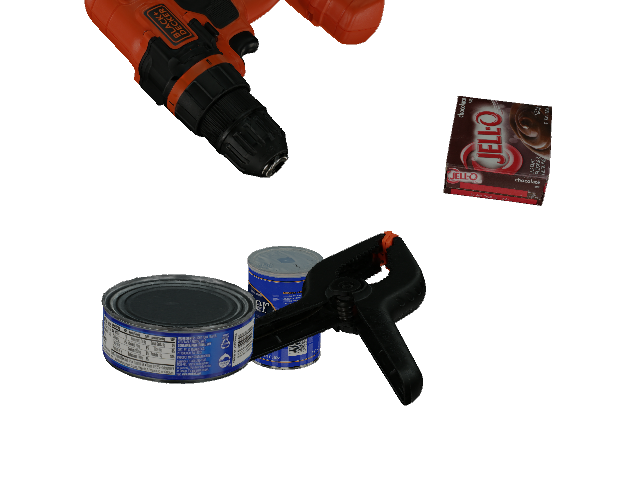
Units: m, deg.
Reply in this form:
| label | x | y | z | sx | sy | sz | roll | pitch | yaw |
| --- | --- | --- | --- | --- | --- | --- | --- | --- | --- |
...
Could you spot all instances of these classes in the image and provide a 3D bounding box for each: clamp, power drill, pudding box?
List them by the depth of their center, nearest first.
| label | x | y | z | sx | sy | sz | roll | pitch | yaw |
| --- | --- | --- | --- | --- | --- | --- | --- | --- | --- |
| power drill | -0.043 | -0.144 | 0.749 | 0.187 | 0.184 | 0.057 | -34 | -15 | -35 |
| clamp | 0.011 | 0.050 | 0.785 | 0.165 | 0.036 | 0.209 | 2 | 27 | 16 |
| pudding box | 0.162 | -0.083 | 0.974 | 0.090 | 0.039 | 0.113 | 8 | 40 | 7 |

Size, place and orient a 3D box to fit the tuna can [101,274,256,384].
| label | x | y | z | sx | sy | sz | roll | pitch | yaw |
| --- | --- | --- | --- | --- | --- | --- | --- | --- | --- |
| tuna can | -0.079 | 0.049 | 0.598 | 0.086 | 0.034 | 0.086 | 4 | 17 | -1 |

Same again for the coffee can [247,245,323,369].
| label | x | y | z | sx | sy | sz | roll | pitch | yaw |
| --- | --- | --- | --- | --- | --- | --- | --- | --- | --- |
| coffee can | -0.048 | 0.090 | 1.449 | 0.103 | 0.140 | 0.103 | 1 | 20 | -1 |
